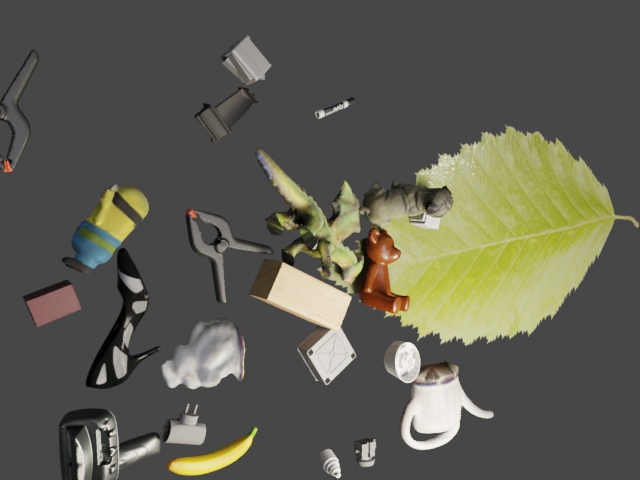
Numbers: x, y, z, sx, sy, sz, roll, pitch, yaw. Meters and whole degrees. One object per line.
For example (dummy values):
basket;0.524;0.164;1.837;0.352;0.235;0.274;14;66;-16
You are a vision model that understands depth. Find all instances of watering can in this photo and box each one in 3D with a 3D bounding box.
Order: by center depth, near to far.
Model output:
watering can;0.356;0.448;1.439;0.349;0.104;0.224;-7;95;-32

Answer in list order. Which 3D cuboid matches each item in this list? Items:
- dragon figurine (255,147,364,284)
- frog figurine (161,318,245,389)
dragon figurine;0.004;-0.061;1.213;0.247;0.122;0.405;-38;114;-45
frog figurine;-0.236;0.229;1.037;0.160;0.120;0.140;-2;61;-25
